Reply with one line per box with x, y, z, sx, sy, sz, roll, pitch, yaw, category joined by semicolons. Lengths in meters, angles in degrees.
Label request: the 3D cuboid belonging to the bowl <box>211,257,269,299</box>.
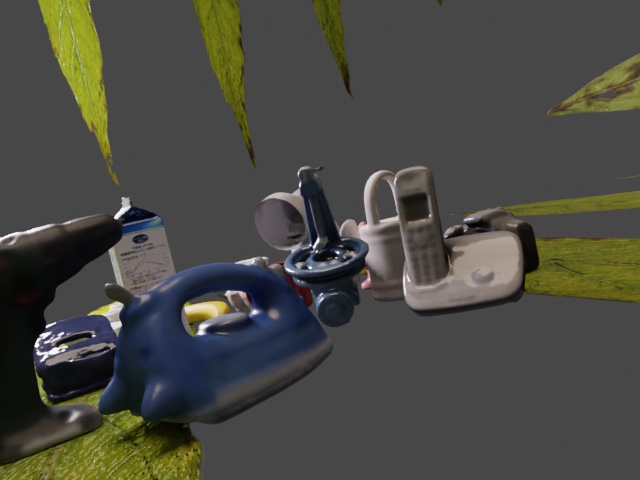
-0.192;0.093;1.319;0.167;0.075;0.167;-13;4;1;bowl

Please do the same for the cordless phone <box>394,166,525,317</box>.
0.163;-0.006;0.696;0.147;0.185;0.094;-12;4;22;cordless phone

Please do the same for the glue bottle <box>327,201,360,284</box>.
0.024;0.005;1.114;0.078;0.173;0.037;-11;4;30;glue bottle

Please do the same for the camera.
0.231;0.011;0.867;0.137;0.101;0.142;-15;4;-32;camera

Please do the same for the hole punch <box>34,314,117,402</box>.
-0.316;0.150;0.753;0.109;0.091;0.100;-15;4;-30;hole punch

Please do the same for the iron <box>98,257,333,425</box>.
-0.089;0.083;0.568;0.118;0.141;0.259;-10;5;43;iron

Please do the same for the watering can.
0.104;-0.009;0.885;0.172;0.194;0.101;-11;4;23;watering can

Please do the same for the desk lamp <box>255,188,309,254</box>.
-0.037;-0.011;1.266;0.117;0.213;0.204;-11;4;29;desk lamp

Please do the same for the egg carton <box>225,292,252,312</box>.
-0.099;0.089;1.096;0.107;0.069;0.151;-9;5;46;egg carton

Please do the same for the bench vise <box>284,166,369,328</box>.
-0.004;0.006;0.835;0.121;0.220;0.207;-14;4;-13;bench vise

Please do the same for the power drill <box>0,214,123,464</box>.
-0.288;0.095;0.564;0.230;0.208;0.075;-15;5;-32;power drill

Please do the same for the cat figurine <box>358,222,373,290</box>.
0.098;0.023;1.014;0.127;0.118;0.067;-12;4;18;cat figurine

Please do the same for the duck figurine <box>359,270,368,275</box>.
0.098;0.026;1.226;0.104;0.086;0.078;-11;4;28;duck figurine
